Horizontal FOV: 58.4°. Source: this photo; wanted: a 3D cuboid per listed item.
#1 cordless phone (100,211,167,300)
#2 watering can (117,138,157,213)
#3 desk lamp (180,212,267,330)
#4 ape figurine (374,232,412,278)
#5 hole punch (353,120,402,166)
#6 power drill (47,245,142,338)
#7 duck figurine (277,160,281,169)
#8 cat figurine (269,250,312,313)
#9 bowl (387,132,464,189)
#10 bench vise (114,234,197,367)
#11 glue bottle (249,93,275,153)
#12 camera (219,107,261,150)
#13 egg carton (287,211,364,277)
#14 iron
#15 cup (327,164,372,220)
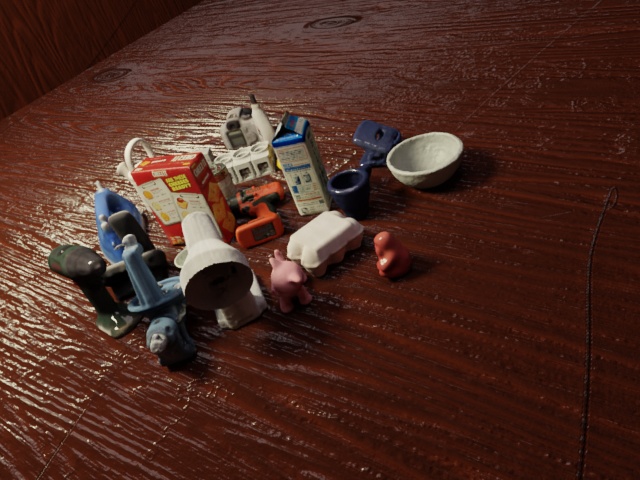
[{"bbox_3d":[-0.427,0.025,1.235,0.147,0.185,0.094,-24,36,-4],"label":"cordless phone"},{"bbox_3d":[-0.458,-0.175,1.506,0.172,0.194,0.101,-12,36,13],"label":"watering can"},{"bbox_3d":[-0.182,0.063,1.038,0.118,0.214,0.202,-25,36,-6],"label":"desk lamp"},{"bbox_3d":[0.125,0.022,1.045,0.076,0.092,0.078,3,42,29],"label":"ape figurine"},{"bbox_3d":[0.142,-0.238,1.381,0.100,0.091,0.109,0,40,26],"label":"hole punch"},{"bbox_3d":[-0.443,0.092,1.134,0.228,0.209,0.076,15,49,39],"label":"power drill"},{"bbox_3d":[-0.080,-0.246,1.506,0.105,0.086,0.077,-41,40,-26],"label":"duck figurine"},{"bbox_3d":[-0.062,0.067,1.057,0.067,0.118,0.127,-22,35,-1],"label":"cat figurine"},{"bbox_3d":[0.233,-0.162,1.250,0.167,0.075,0.167,-13,36,10],"label":"bowl"},{"bbox_3d":[-0.288,0.103,1.033,0.121,0.220,0.206,-31,37,-14],"label":"bench vise"},{"bbox_3d":[-0.159,-0.323,1.571,0.037,0.173,0.078,-31,37,-13],"label":"glue bottle"},{"bbox_3d":[-0.218,-0.351,1.700,0.143,0.101,0.137,-10,37,14],"label":"camera"},{"bbox_3d":[0.011,0.004,1.145,0.150,0.069,0.107,-37,39,-22],"label":"egg carton"},{"bbox_3d":[-0.507,-0.041,1.400,0.119,0.142,0.257,-25,36,-7],"label":"iron"},{"bbox_3d":[0.078,-0.100,1.227,0.091,0.095,0.118,18,51,42],"label":"cup"}]
